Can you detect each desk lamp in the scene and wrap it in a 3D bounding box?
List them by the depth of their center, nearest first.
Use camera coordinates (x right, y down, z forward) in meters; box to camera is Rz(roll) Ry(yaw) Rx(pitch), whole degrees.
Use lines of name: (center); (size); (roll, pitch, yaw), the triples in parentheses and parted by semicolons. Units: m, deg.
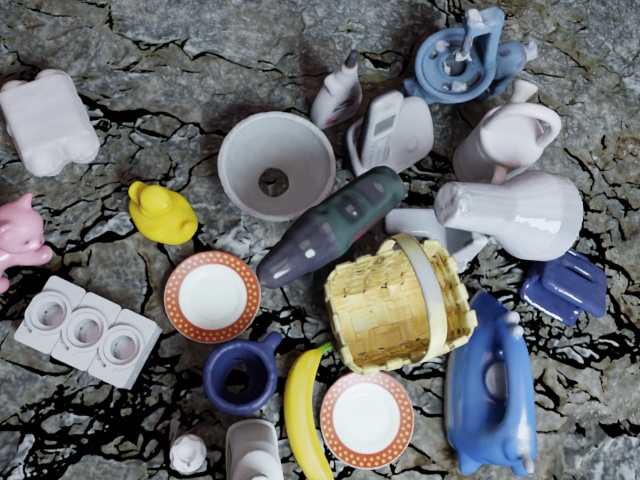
desk lamp: (0.211, -0.021, 0.779); (0.203, 0.213, 0.118); (0, 74, -8)

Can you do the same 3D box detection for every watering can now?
watering can: (0.274, -0.153, 0.837); (0.101, 0.194, 0.173); (-1, 74, -9)

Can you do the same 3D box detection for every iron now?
iron: (0.242, 0.181, 0.763); (0.119, 0.141, 0.258); (4, 73, -7)

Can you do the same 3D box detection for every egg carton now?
egg carton: (-0.381, -0.165, 0.806); (0.107, 0.069, 0.150); (-25, 79, -15)

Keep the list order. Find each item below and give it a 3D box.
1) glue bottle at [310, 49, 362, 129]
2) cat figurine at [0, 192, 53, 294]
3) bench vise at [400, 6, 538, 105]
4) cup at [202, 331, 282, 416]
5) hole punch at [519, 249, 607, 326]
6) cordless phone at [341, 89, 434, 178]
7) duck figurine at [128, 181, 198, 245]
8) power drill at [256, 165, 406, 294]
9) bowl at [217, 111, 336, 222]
glue bottle: (0.032, -0.222, 0.831); (0.078, 0.173, 0.037); (-29, 80, -15)
cat figurine: (-0.401, 0.002, 0.729); (0.128, 0.117, 0.067); (-41, 83, -17)
bench vise: (0.235, -0.289, 0.857); (0.208, 0.219, 0.121); (-33, 81, -16)
cup: (-0.095, 0.168, 0.740); (0.091, 0.095, 0.118); (41, 72, 4)
hole punch: (0.365, 0.059, 0.844); (0.108, 0.091, 0.101); (29, 72, 1)
cordless phone: (0.110, -0.165, 0.820); (0.148, 0.185, 0.094); (-32, 81, -16)
duck figurine: (-0.218, -0.043, 0.786); (0.104, 0.086, 0.077); (34, 72, 2)
power drill: (0.007, 0.003, 0.743); (0.230, 0.208, 0.075); (-41, 83, -17)
bowl: (-0.063, -0.097, 0.832); (0.167, 0.074, 0.167); (2, 74, -8)
